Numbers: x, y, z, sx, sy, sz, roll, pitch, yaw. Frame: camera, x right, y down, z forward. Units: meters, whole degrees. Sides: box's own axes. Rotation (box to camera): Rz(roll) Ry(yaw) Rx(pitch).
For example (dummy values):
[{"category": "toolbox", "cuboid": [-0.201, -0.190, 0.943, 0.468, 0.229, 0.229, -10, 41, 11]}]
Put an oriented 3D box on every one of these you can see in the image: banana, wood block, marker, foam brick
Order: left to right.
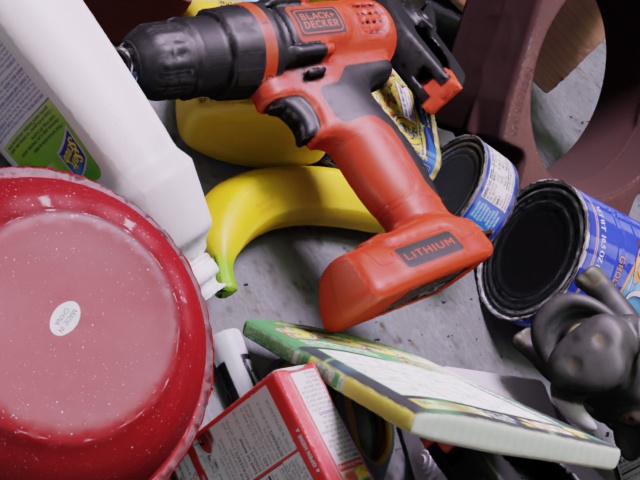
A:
[{"category": "foam brick", "cuboid": [-0.124, -0.156, 0.643, 0.078, 0.053, 0.051, 16, 47, -36]}, {"category": "marker", "cuboid": [-0.027, 0.101, 0.534, 0.020, 0.020, 0.121, -2, 59, -45]}, {"category": "banana", "cuboid": [-0.016, -0.014, 0.635, 0.197, 0.037, 0.069, -20, 76, -50]}, {"category": "wood block", "cuboid": [0.148, -0.221, 0.875, 0.205, 0.091, 0.090, 31, 20, -44]}]

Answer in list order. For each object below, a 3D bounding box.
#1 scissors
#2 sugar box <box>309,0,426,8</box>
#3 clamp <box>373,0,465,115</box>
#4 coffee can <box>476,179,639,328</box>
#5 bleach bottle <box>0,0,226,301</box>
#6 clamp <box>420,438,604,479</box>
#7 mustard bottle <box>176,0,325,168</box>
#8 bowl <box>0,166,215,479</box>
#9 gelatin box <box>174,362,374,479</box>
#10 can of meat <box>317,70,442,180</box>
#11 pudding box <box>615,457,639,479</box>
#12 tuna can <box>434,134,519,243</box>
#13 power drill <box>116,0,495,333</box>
[{"category": "scissors", "cuboid": [0.012, 0.138, 0.540, 0.096, 0.016, 0.201, 27, 40, -29]}, {"category": "sugar box", "cuboid": [0.002, -0.219, 0.832, 0.175, 0.048, 0.093, 19, 45, -38]}, {"category": "clamp", "cuboid": [0.051, -0.152, 0.741, 0.120, 0.039, 0.171, 28, 25, -27]}, {"category": "coffee can", "cuboid": [0.196, 0.030, 0.749, 0.140, 0.103, 0.103, 23, 43, -29]}, {"category": "bleach bottle", "cuboid": [-0.135, -0.069, 0.532, 0.068, 0.103, 0.251, -38, 95, -39]}, {"category": "clamp", "cuboid": [0.145, 0.148, 0.561, 0.210, 0.036, 0.164, 39, 29, -5]}, {"category": "mustard bottle", "cuboid": [-0.051, -0.136, 0.691, 0.096, 0.058, 0.191, 5, 52, -22]}, {"category": "bowl", "cuboid": [-0.109, 0.039, 0.432, 0.161, 0.055, 0.162, 8, 71, -26]}, {"category": "gelatin box", "cuboid": [-0.021, 0.108, 0.476, 0.030, 0.089, 0.073, -6, 61, -50]}, {"category": "can of meat", "cuboid": [0.033, -0.082, 0.728, 0.083, 0.058, 0.102, 26, 42, -29]}, {"category": "pudding box", "cuboid": [0.242, 0.173, 0.676, 0.039, 0.090, 0.113, 23, 44, -27]}, {"category": "tuna can", "cuboid": [0.091, -0.025, 0.710, 0.033, 0.086, 0.086, 32, 40, -23]}, {"category": "power drill", "cuboid": [-0.001, -0.048, 0.575, 0.184, 0.057, 0.188, -16, 74, -38]}]
